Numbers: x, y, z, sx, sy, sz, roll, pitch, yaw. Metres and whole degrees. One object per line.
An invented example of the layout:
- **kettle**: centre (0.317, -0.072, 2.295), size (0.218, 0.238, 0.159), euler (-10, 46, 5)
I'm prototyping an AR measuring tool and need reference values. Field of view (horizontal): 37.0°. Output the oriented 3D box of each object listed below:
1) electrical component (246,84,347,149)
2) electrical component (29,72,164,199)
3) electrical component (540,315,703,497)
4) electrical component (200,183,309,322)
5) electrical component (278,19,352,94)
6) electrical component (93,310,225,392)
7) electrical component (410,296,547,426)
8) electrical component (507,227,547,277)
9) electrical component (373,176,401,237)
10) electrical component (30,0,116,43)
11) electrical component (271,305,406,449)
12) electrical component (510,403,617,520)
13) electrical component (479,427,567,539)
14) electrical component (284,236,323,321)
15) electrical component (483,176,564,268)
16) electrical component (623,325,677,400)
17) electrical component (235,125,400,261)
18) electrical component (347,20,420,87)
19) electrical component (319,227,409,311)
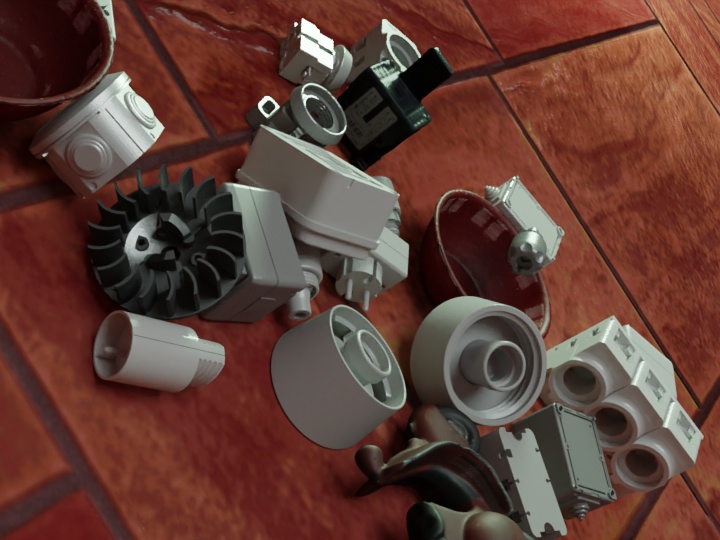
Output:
- **electrical component**: centre (-0.049, -0.120, 0.908), size (0.078, 0.057, 0.058), euler (48, 35, -12)
- **electrical component**: centre (-0.173, -0.089, 0.710), size (0.051, 0.080, 0.080), euler (51, 34, -18)
- **electrical component**: centre (0.244, 0.134, 1.029), size (0.150, 0.089, 0.061), euler (52, 34, -5)
- **electrical component**: centre (-0.090, -0.018, 0.768), size (0.061, 0.062, 0.096), euler (7, 57, -49)
- **electrical component**: centre (-0.041, -0.193, 0.990), size (0.055, 0.048, 0.066), euler (25, 44, -27)
- **electrical component**: centre (-0.123, 0.055, 0.683), size (0.081, 0.043, 0.043), euler (18, 49, -42)
- **electrical component**: centre (0.103, 0.076, 0.881), size (0.108, 0.060, 0.108), euler (0, 91, -25)
- **electrical component**: centre (0.157, -0.021, 1.000), size (0.035, 0.035, 0.061), euler (48, 32, -12)
- **electrical component**: centre (0.017, -0.046, 0.942), size (0.040, 0.040, 0.078), euler (11, 54, -47)
- **electrical component**: centre (-0.202, -0.191, 0.760), size (0.066, 0.077, 0.047), euler (17, 50, -43)
- **electrical component**: centre (-0.014, 0.078, 0.803), size (0.099, 0.064, 0.099), euler (46, 22, -25)
- **electrical component**: centre (0.174, 0.174, 0.935), size (0.062, 0.061, 0.096), euler (23, 46, -39)
- **electrical component**: centre (0.118, 0.179, 0.865), size (0.050, 0.056, 0.089), euler (12, 54, -46)
- **electrical component**: centre (-0.049, 0.007, 0.814), size (0.043, 0.043, 0.062), euler (19, 50, -42)
- **electrical component**: centre (0.150, -0.043, 1.086), size (0.096, 0.061, 0.061), euler (48, 35, -11)
- **electrical component**: centre (0.276, 0.102, 1.120), size (0.096, 0.062, 0.061), euler (38, 38, -25)
- **electrical component**: centre (-0.036, -0.059, 0.829), size (0.078, 0.057, 0.113), euler (16, 14, -44)
- **electrical component**: centre (0.025, -0.199, 1.066), size (0.050, 0.056, 0.089), euler (35, 39, -29)
- **electrical component**: centre (0.000, 0.000, 0.877), size (0.066, 0.047, 0.076), euler (35, 39, -28)
